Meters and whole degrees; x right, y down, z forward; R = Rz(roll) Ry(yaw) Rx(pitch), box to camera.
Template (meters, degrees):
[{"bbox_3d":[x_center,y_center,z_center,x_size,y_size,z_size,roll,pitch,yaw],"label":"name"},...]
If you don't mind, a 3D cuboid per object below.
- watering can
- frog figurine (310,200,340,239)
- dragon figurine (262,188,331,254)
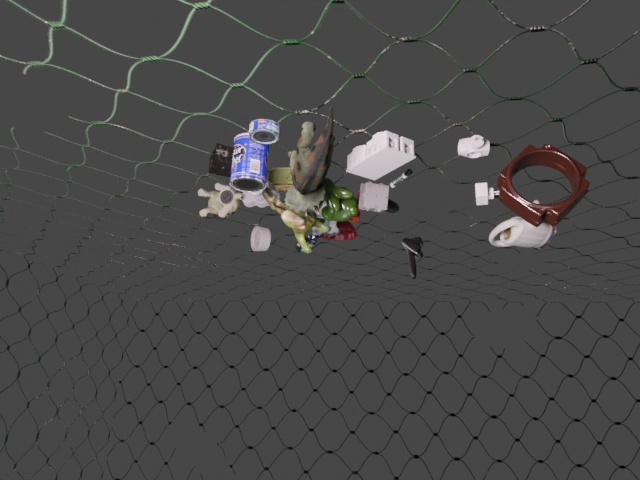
[{"bbox_3d":[0.790,-0.047,1.941,0.224,0.106,0.341,6,-26,-14],"label":"watering can"},{"bbox_3d":[0.006,-0.097,1.927,0.137,0.156,0.125,3,36,23],"label":"frog figurine"},{"bbox_3d":[-0.096,-0.098,1.707,0.240,0.122,0.416,45,3,-25],"label":"dragon figurine"}]
